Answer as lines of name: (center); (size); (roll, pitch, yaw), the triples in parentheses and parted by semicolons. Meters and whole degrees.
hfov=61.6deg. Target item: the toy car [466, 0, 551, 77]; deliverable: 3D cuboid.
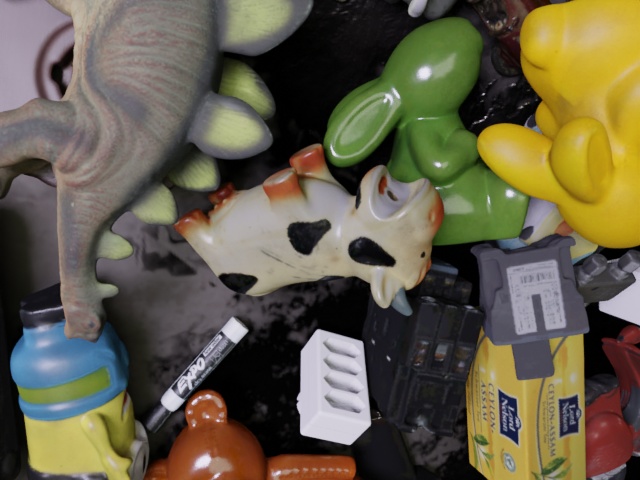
toy car: (0.146, -0.214, 0.455); (0.202, 0.089, 0.053); (41, 80, -22)

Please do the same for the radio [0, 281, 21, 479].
radio: (-0.291, 0.084, 0.362); (0.131, 0.073, 0.229); (-1, 98, 2)

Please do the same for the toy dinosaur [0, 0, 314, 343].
toy dinosaur: (-0.110, -0.160, 0.336); (0.198, 0.105, 0.470); (5, 98, -19)

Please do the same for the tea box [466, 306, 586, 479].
tea box: (0.192, 0.151, 0.512); (0.068, 0.098, 0.169); (-6, 96, -16)

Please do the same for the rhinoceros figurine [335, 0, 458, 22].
rhinoceros figurine: (0.031, -0.244, 0.414); (0.190, 0.112, 0.073); (37, 84, -8)

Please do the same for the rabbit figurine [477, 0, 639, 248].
rabbit figurine: (0.198, -0.074, 0.368); (0.162, 0.122, 0.173); (-16, 104, -31)

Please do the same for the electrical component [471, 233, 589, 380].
electrical component: (0.164, 0.058, 0.423); (0.075, 0.048, 0.119); (-6, 94, 6)

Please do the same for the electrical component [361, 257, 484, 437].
electrical component: (0.081, 0.080, 0.461); (0.058, 0.115, 0.134); (10, 95, -16)

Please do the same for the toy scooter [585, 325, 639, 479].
toy scooter: (0.305, 0.167, 0.558); (0.184, 0.075, 0.135); (-22, 102, -16)

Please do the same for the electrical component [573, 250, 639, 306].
electrical component: (0.236, 0.039, 0.473); (0.063, 0.094, 0.021); (-5, 60, -12)

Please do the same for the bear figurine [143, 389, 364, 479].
bear figurine: (-0.040, 0.217, 0.439); (0.195, 0.132, 0.120); (34, 95, -23)

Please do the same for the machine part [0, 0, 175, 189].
machine part: (-0.161, -0.116, 0.402); (0.179, 0.056, 0.179); (-1, 95, -15)

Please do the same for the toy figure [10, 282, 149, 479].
toy figure: (-0.187, 0.123, 0.410); (0.089, 0.082, 0.180); (-9, 107, 4)

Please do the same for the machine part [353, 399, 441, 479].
machine part: (0.066, 0.214, 0.515); (0.084, 0.039, 0.138); (-22, 104, -4)

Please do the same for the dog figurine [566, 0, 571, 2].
dog figurine: (0.204, -0.268, 0.480); (0.190, 0.173, 0.121); (56, 45, -40)

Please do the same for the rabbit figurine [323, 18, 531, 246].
rabbit figurine: (0.084, -0.091, 0.447); (0.159, 0.121, 0.170); (-4, 111, 5)

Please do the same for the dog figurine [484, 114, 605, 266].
dog figurine: (0.282, -0.020, 0.515); (0.219, 0.108, 0.191); (31, 87, -20)

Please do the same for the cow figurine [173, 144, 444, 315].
cow figurine: (-0.001, -0.001, 0.403); (0.127, 0.195, 0.085); (59, 36, -22)
